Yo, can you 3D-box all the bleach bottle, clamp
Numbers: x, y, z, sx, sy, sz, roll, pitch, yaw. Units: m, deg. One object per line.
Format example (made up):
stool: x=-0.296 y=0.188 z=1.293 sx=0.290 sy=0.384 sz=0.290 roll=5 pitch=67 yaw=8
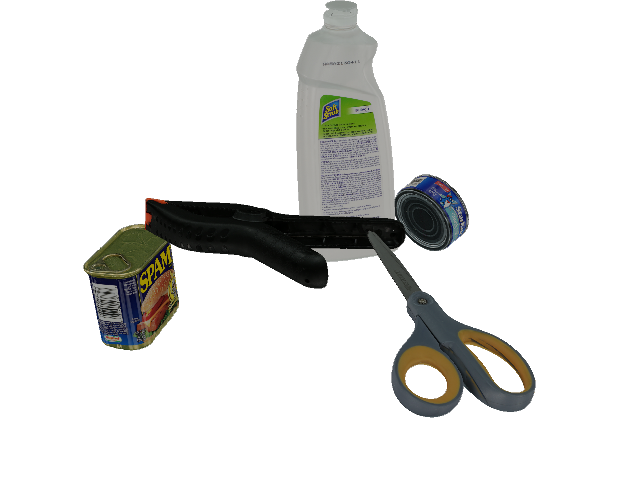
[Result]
bleach bottle: x=0.028 y=-0.105 z=1.028 sx=0.102 sy=0.251 sz=0.068 roll=-9 pitch=30 yaw=-15
clamp: x=-0.053 y=-0.004 z=0.839 sx=0.210 sy=0.036 sz=0.164 roll=8 pitch=13 yaw=17

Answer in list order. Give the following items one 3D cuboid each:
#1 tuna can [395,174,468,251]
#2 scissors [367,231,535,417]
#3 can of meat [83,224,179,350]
tuna can: x=0.126 y=-0.031 z=1.227 sx=0.033 sy=0.086 sz=0.086 roll=-38 pitch=22 yaw=-32
scissors: x=0.057 y=0.054 z=0.709 sx=0.096 sy=0.016 sz=0.202 roll=-19 pitch=39 yaw=-29
can of meat: x=-0.176 y=0.044 z=1.019 sx=0.057 sy=0.084 sz=0.102 roll=4 pitch=27 yaw=17
